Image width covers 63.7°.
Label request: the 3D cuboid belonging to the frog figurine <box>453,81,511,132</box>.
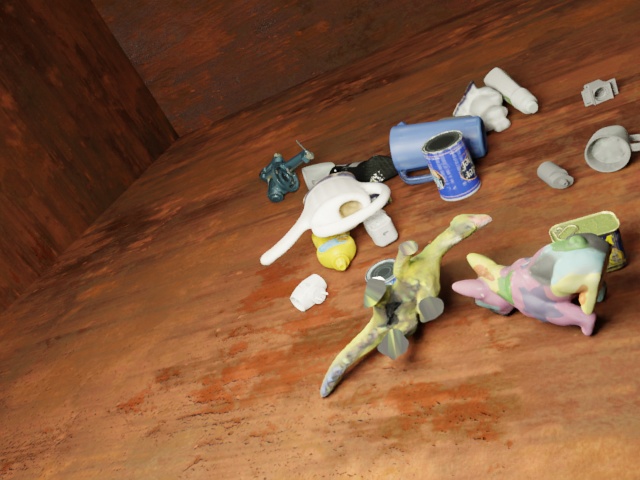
[{"bbox_3d":[0.481,-0.365,1.479,0.161,0.138,0.121,36,-6,26],"label":"frog figurine"}]

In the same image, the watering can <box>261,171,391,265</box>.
[{"bbox_3d":[0.004,-0.064,1.266,0.347,0.102,0.228,-25,26,2],"label":"watering can"}]

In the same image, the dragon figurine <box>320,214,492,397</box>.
[{"bbox_3d":[0.153,0.102,0.935,0.123,0.405,0.244,44,20,11],"label":"dragon figurine"}]
